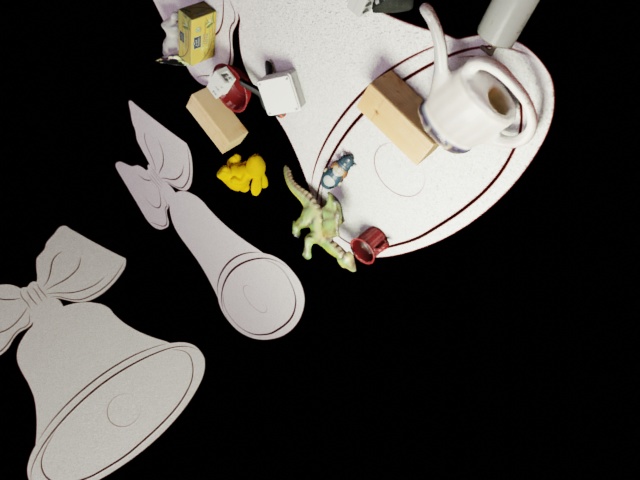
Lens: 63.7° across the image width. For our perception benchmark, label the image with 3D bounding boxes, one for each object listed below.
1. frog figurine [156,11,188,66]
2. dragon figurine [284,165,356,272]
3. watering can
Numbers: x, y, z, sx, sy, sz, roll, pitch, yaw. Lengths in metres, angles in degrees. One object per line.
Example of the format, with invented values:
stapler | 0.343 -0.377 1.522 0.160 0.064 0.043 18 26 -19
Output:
frog figurine | -0.470 -0.664 1.704 0.138 0.122 0.159 9 92 56
dragon figurine | 0.005 -0.081 1.619 0.240 0.123 0.411 -28 84 55
watering can | 0.286 -0.308 1.066 0.346 0.106 0.221 43 148 -6
